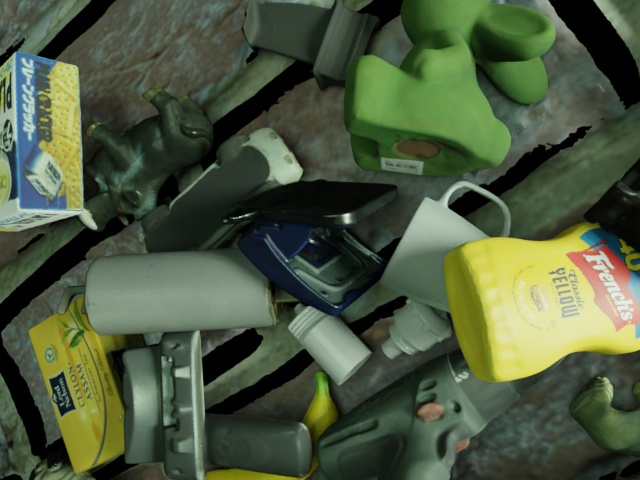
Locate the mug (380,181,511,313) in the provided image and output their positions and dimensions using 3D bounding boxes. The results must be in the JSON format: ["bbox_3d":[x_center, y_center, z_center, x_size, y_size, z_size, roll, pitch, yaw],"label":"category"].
[{"bbox_3d":[0.120,0.014,0.445,0.107,0.081,0.109,30,93,7],"label":"mug"}]

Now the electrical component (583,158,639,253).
[{"bbox_3d":[0.250,-0.033,0.368,0.119,0.047,0.075,-34,69,-20],"label":"electrical component"}]

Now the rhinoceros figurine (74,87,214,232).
[{"bbox_3d":[-0.194,-0.080,0.585,0.190,0.073,0.112,-32,87,18],"label":"rhinoceros figurine"}]

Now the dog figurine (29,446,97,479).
[{"bbox_3d":[-0.238,0.328,0.592,0.191,0.121,0.172,23,140,55],"label":"dog figurine"}]

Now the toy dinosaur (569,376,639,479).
[{"bbox_3d":[0.311,0.122,0.341,0.192,0.131,0.404,47,112,18],"label":"toy dinosaur"}]

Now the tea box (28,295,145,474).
[{"bbox_3d":[-0.243,0.154,0.596,0.098,0.068,0.169,-31,78,19],"label":"tea box"}]

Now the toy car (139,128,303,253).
[{"bbox_3d":[-0.107,-0.033,0.551,0.202,0.056,0.073,-38,81,19],"label":"toy car"}]

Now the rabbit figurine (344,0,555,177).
[{"bbox_3d":[0.103,-0.147,0.435,0.159,0.121,0.170,7,76,19],"label":"rabbit figurine"}]

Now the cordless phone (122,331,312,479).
[{"bbox_3d":[-0.093,0.154,0.509,0.184,0.088,0.146,-6,83,30],"label":"cordless phone"}]

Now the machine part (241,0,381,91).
[{"bbox_3d":[-0.016,-0.198,0.526,0.139,0.039,0.084,24,103,20],"label":"machine part"}]

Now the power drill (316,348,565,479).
[{"bbox_3d":[0.087,0.164,0.390,0.232,0.207,0.086,-32,113,25],"label":"power drill"}]

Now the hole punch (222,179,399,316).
[{"bbox_3d":[-0.001,-0.001,0.470,0.116,0.142,0.092,11,116,31],"label":"hole punch"}]

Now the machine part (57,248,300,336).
[{"bbox_3d":[-0.124,0.047,0.505,0.243,0.079,0.079,-4,87,4],"label":"machine part"}]
